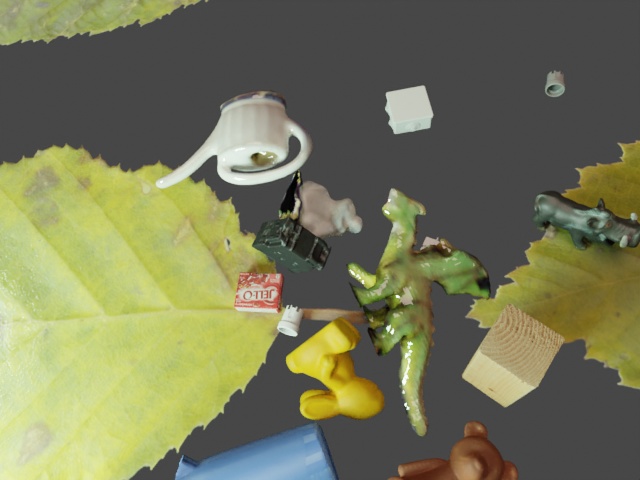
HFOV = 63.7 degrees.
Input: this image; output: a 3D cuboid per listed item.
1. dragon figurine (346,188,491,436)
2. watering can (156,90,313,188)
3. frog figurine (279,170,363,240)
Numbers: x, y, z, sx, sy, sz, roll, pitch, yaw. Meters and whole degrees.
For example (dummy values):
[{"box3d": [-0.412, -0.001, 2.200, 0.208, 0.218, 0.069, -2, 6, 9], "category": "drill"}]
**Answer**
[{"box3d": [0.190, 0.104, 0.918, 0.243, 0.413, 0.121, -24, -10, 0], "category": "dragon figurine"}, {"box3d": [-0.190, -0.218, 1.139, 0.347, 0.229, 0.102, -6, -28, 5], "category": "watering can"}, {"box3d": [0.003, -0.053, 1.049, 0.158, 0.120, 0.141, 21, 34, -25], "category": "frog figurine"}]
